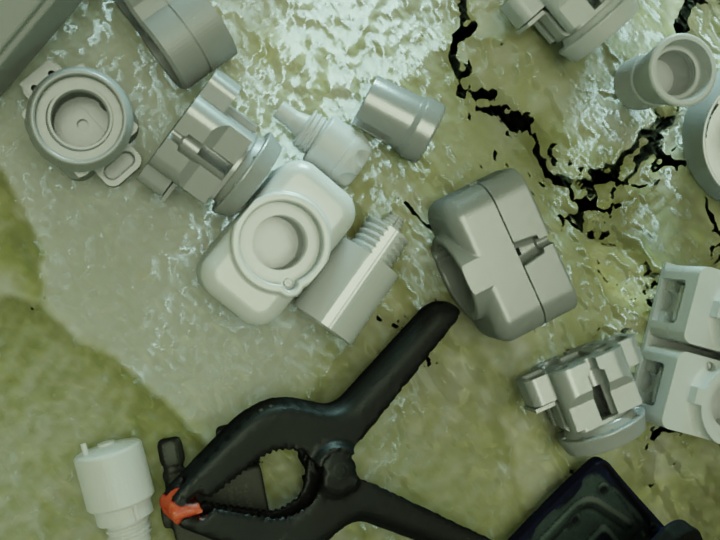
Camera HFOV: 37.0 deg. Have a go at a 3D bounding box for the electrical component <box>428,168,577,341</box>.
[{"bbox_3d":[0.084,-0.007,0.663,0.059,0.054,0.095,-26,97,-10],"label":"electrical component"}]

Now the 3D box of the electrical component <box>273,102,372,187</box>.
[{"bbox_3d":[-0.024,-0.079,0.649,0.061,0.035,0.035,36,85,-8],"label":"electrical component"}]

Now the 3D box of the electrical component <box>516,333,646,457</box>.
[{"bbox_3d":[0.145,0.081,0.677,0.078,0.058,0.057,-22,93,-10],"label":"electrical component"}]

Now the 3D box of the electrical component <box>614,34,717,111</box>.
[{"bbox_3d":[0.188,-0.121,0.675,0.044,0.065,0.044,0,92,-12],"label":"electrical component"}]

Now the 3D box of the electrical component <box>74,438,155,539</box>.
[{"bbox_3d":[-0.140,0.134,0.628,0.040,0.040,0.078,-15,95,-11],"label":"electrical component"}]

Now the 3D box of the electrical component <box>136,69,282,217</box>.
[{"bbox_3d":[-0.083,-0.067,0.624,0.057,0.058,0.078,36,104,-13],"label":"electrical component"}]

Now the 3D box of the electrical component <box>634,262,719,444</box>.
[{"bbox_3d":[0.282,0.070,0.703,0.186,0.060,0.105,15,89,-12],"label":"electrical component"}]

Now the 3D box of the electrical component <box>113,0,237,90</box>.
[{"bbox_3d":[-0.113,-0.181,0.618,0.074,0.052,0.138,-37,98,-8],"label":"electrical component"}]

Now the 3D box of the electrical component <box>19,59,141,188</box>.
[{"bbox_3d":[-0.158,-0.084,0.610,0.058,0.057,0.078,-42,99,-8],"label":"electrical component"}]

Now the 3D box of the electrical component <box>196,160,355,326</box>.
[{"bbox_3d":[-0.050,-0.016,0.633,0.054,0.059,0.095,40,84,-10],"label":"electrical component"}]

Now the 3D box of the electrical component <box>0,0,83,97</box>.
[{"bbox_3d":[-0.215,-0.159,0.574,0.109,0.056,0.108,-42,96,19],"label":"electrical component"}]

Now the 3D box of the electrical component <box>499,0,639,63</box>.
[{"bbox_3d":[0.135,-0.167,0.668,0.078,0.058,0.057,-42,96,-8],"label":"electrical component"}]

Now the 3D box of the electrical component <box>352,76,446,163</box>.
[{"bbox_3d":[0.023,-0.093,0.656,0.046,0.040,0.040,27,86,-5],"label":"electrical component"}]

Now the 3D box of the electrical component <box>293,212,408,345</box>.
[{"bbox_3d":[0.000,0.000,0.652,0.043,0.043,0.081,36,84,-10],"label":"electrical component"}]

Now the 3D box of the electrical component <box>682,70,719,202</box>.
[{"bbox_3d":[0.263,-0.088,0.705,0.099,0.064,0.099,0,98,1],"label":"electrical component"}]
